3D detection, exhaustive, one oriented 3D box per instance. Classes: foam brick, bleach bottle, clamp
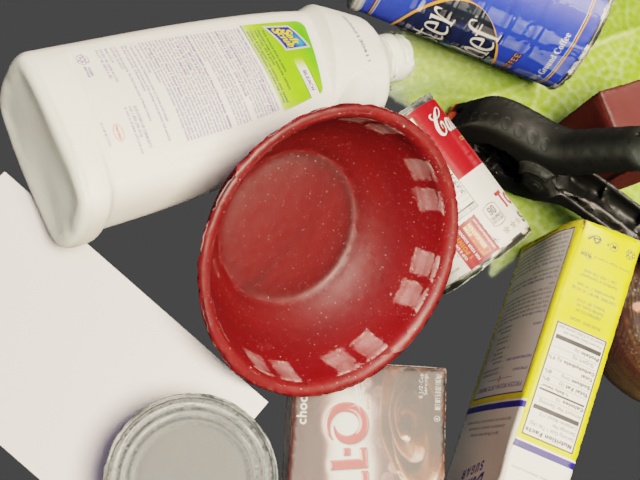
[{"bbox_3d":[0.188,-0.062,0.667,0.053,0.078,0.051,-17,81,-16],"label":"foam brick"},{"bbox_3d":[-0.044,-0.077,0.605,0.250,0.068,0.102,-18,78,-34],"label":"bleach bottle"},{"bbox_3d":[0.145,-0.038,0.637,0.039,0.172,0.120,-45,130,-17],"label":"clamp"}]

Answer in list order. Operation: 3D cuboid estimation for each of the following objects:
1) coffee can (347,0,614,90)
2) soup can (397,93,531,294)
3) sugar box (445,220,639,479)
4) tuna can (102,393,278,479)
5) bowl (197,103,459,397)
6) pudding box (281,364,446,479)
[{"bbox_3d":[0.100,-0.166,0.657,0.140,0.103,0.103,21,75,-7],"label":"coffee can"},{"bbox_3d":[0.070,-0.027,0.639,0.068,0.069,0.102,-36,87,-17],"label":"soup can"},{"bbox_3d":[0.125,0.081,0.615,0.048,0.093,0.176,21,75,-6],"label":"sugar box"},{"bbox_3d":[-0.065,0.120,0.533,0.086,0.034,0.086,2,78,-11],"label":"tuna can"},{"bbox_3d":[-0.004,0.001,0.579,0.161,0.055,0.162,-12,113,-29],"label":"bowl"},{"bbox_3d":[0.024,0.127,0.612,0.090,0.039,0.113,5,76,-10],"label":"pudding box"}]
